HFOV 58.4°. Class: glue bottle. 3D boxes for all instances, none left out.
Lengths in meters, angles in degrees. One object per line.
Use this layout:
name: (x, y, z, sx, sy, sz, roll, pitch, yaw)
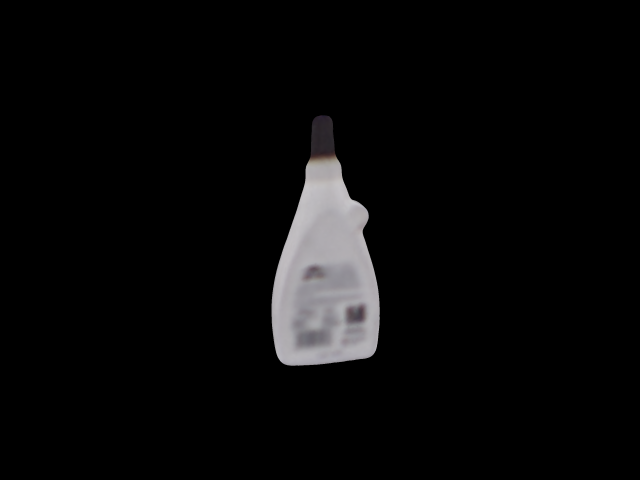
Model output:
glue bottle: (0.004, 0.001, 0.400, 0.078, 0.173, 0.037, -3, 16, -11)
